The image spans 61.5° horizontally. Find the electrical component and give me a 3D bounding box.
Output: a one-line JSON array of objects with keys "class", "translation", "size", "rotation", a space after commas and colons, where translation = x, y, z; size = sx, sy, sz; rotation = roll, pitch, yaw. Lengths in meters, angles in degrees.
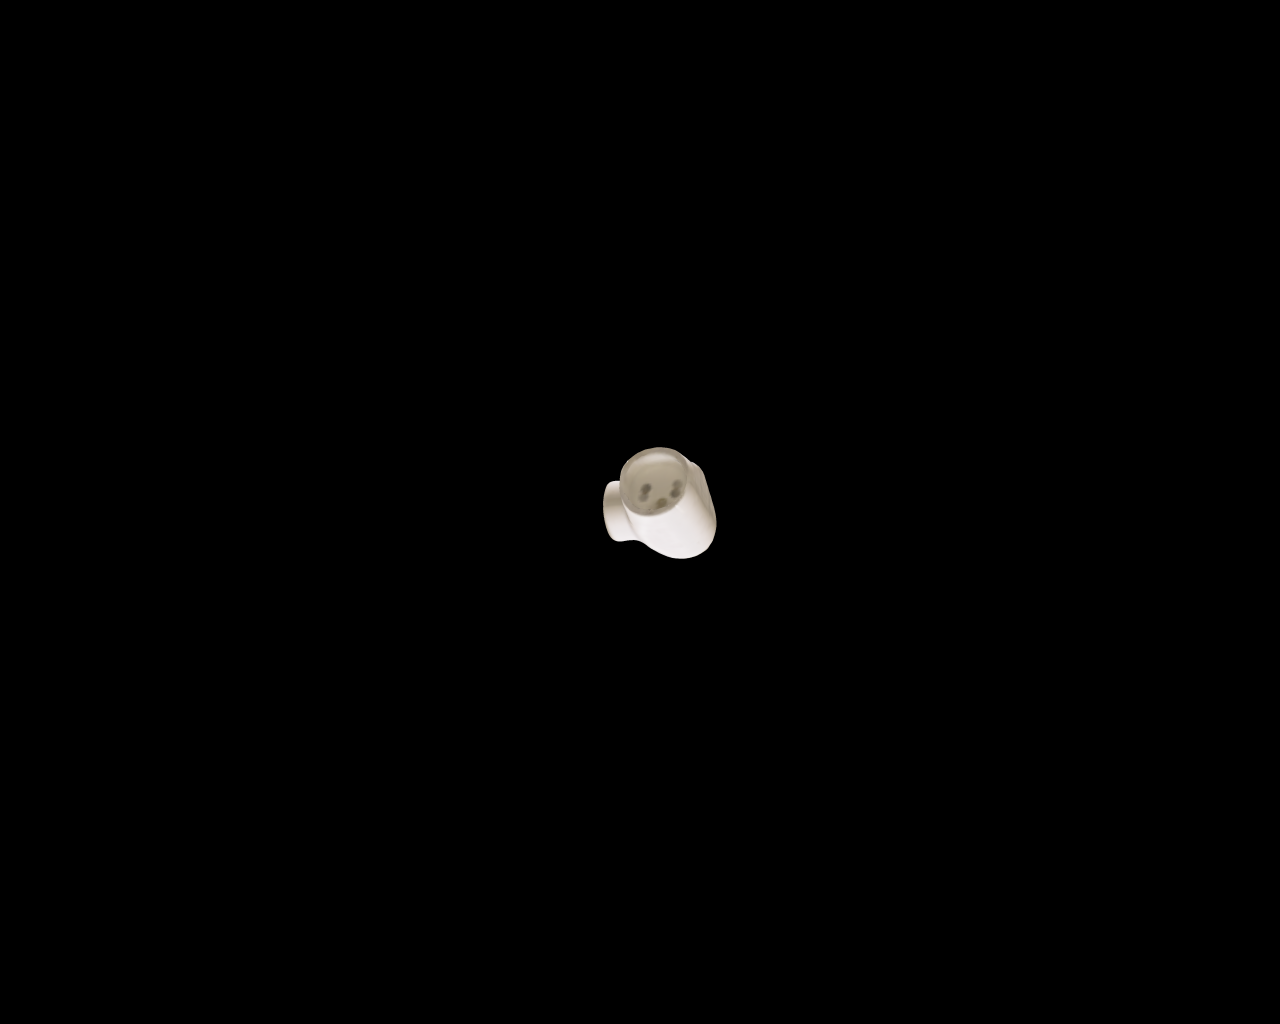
[{"class": "electrical component", "translation": [0.001, -0.003, 0.650], "size": [0.079, 0.044, 0.077], "rotation": [-6, -23, 14]}]
